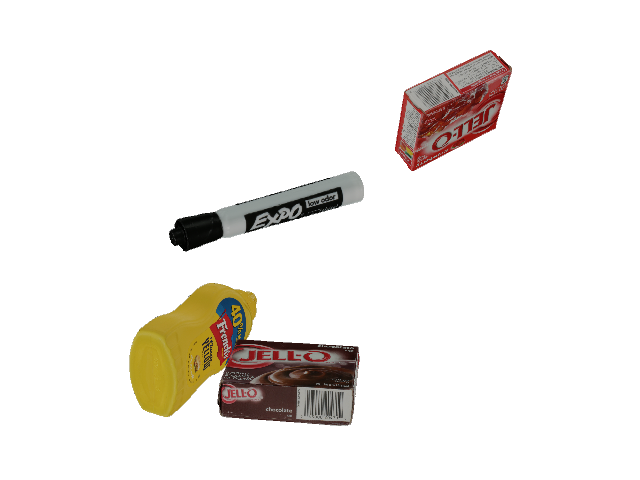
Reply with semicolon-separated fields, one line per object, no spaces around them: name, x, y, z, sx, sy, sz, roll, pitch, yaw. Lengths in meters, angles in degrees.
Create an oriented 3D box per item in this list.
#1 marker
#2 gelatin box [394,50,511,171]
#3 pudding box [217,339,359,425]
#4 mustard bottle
marker;-0.030;-0.017;0.618;0.120;0.020;0.020;-17;7;-25
gelatin box;0.105;-0.103;0.849;0.089;0.030;0.073;-27;-28;-19
pudding box;-0.025;0.120;0.914;0.113;0.039;0.090;5;19;3
mustard bottle;-0.121;0.098;1.111;0.058;0.096;0.191;11;26;24
